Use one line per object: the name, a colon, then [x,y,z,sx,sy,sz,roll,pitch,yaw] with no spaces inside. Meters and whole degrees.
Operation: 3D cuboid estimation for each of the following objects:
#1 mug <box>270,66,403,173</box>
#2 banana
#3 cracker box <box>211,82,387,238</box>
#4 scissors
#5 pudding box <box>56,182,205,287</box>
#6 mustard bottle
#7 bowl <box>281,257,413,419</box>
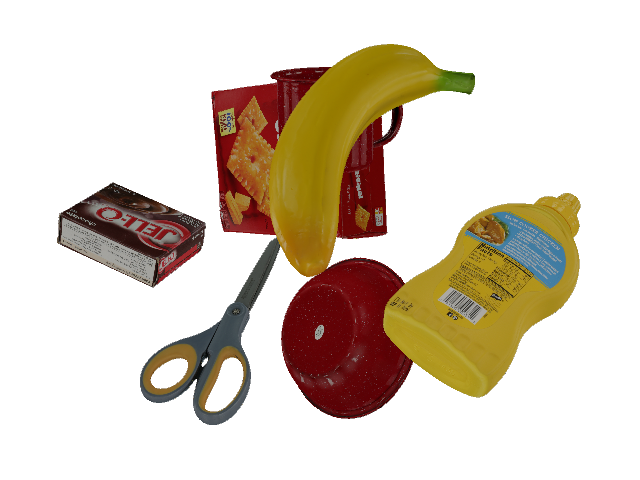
mug: [0.016,-0.105,0.922,0.117,0.081,0.093,-7,16,-20]
banana: [0.016,-0.057,0.564,0.070,0.037,0.197,22,46,19]
cracker box: [-0.028,-0.087,1.146,0.071,0.164,0.214,-8,8,-39]
scissors: [-0.088,0.067,0.871,0.096,0.016,0.201,-1,42,6]
pudding box: [-0.181,-0.007,1.024,0.113,0.039,0.089,21,29,16]
mustard bottle: [0.140,0.025,0.813,0.096,0.058,0.191,34,60,23]
bowl: [0.014,0.092,1.044,0.162,0.162,0.055,0,-11,40]
